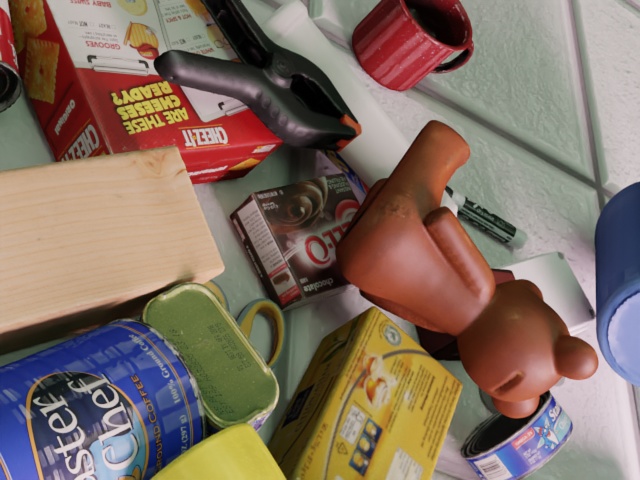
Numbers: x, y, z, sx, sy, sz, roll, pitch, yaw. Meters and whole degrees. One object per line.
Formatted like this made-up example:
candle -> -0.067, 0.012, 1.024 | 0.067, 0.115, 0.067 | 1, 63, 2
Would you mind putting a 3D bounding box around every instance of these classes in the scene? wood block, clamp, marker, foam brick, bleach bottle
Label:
wood block -> -0.173, 0.012, 0.636 | 0.205, 0.090, 0.091 | -15, 79, -46
clamp -> -0.041, -0.129, 0.788 | 0.171, 0.039, 0.120 | 29, 52, -31
marker -> 0.144, -0.026, 0.998 | 0.121, 0.020, 0.020 | 29, 46, -23
foam brick -> 0.122, 0.062, 0.874 | 0.052, 0.078, 0.051 | 5, 60, -37
bleach bottle -> 0.036, -0.080, 0.885 | 0.068, 0.103, 0.251 | -43, 96, -7

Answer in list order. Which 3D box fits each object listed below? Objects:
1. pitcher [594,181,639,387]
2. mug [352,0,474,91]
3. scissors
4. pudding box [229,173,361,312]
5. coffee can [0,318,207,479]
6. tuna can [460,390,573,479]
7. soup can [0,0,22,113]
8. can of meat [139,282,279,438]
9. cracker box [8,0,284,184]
pitcher -> 0.314, 0.028, 0.968 | 0.149, 0.145, 0.242 | 58, 25, -8
mug -> 0.094, -0.193, 1.024 | 0.117, 0.082, 0.093 | 17, 52, -32
scissors -> -0.081, 0.100, 0.715 | 0.096, 0.016, 0.201 | 40, 43, -10
pudding box -> -0.006, 0.001, 0.833 | 0.113, 0.039, 0.090 | -17, 75, -46
coffee can -> -0.147, 0.112, 0.584 | 0.140, 0.103, 0.103 | -21, 77, -47
tuna can -> 0.153, 0.154, 0.831 | 0.034, 0.086, 0.086 | 53, 42, -1
soup can -> -0.238, -0.140, 0.707 | 0.068, 0.069, 0.102 | 6, 58, -39
can of meat -> -0.076, 0.087, 0.661 | 0.057, 0.084, 0.102 | -29, 73, -32
cracker box -> -0.141, -0.143, 0.792 | 0.163, 0.072, 0.214 | -11, 71, -44
